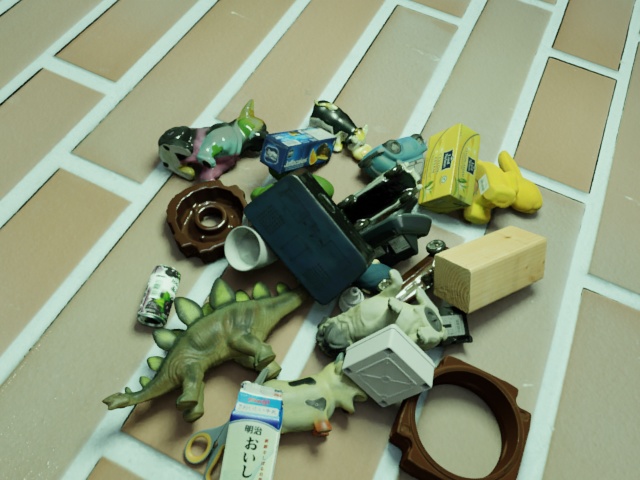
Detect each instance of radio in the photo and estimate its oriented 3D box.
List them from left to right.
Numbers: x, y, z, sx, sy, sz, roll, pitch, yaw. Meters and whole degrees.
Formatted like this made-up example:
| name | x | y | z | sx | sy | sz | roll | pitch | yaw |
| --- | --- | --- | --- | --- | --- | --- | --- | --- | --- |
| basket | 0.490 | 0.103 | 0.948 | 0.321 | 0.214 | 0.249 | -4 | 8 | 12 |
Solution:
| name | x | y | z | sx | sy | sz | roll | pitch | yaw |
| --- | --- | --- | --- | --- | --- | --- | --- | --- | --- |
| radio | -0.015 | -0.010 | 0.966 | 0.229 | 0.131 | 0.073 | 50 | 24 | -3 |

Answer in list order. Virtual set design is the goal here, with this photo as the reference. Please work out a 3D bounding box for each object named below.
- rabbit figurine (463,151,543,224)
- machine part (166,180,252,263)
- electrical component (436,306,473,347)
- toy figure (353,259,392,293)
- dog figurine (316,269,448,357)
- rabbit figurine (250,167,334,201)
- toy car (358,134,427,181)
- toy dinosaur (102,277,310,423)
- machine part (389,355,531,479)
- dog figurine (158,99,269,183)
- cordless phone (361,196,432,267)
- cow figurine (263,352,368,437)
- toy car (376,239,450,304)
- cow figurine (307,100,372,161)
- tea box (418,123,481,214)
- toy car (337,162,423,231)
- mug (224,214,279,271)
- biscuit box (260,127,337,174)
| name | x | y | z | sx | sy | sz | roll | pitch | yaw |
| --- | --- | --- | --- | --- | --- | --- | --- | --- | --- |
| rabbit figurine | 0.397 | -0.106 | 1.163 | 0.173 | 0.121 | 0.162 | 10 | 48 | -15 |
| machine part | -0.219 | -0.038 | 1.085 | 0.179 | 0.056 | 0.179 | 2 | 58 | -3 |
| electrical component | 0.215 | 0.159 | 0.992 | 0.119 | 0.048 | 0.075 | 0 | 78 | -11 |
| toy figure | 0.068 | 0.064 | 1.043 | 0.155 | 0.057 | 0.064 | 13 | 70 | 0 |
| dog figurine | 0.107 | 0.167 | 0.957 | 0.172 | 0.190 | 0.121 | 44 | 31 | -8 |
| rabbit figurine | -0.051 | -0.084 | 1.114 | 0.159 | 0.121 | 0.170 | 35 | 44 | 24 |
| toy car | 0.171 | -0.164 | 1.177 | 0.161 | 0.109 | 0.103 | -19 | 86 | -35 |
| toy dinosaur | -0.151 | 0.161 | 0.943 | 0.471 | 0.105 | 0.199 | -23 | 58 | -30 |
| machine part | 0.232 | 0.311 | 0.893 | 0.201 | 0.087 | 0.201 | 25 | 58 | 11 |
| dog figurine | -0.221 | -0.224 | 1.173 | 0.192 | 0.108 | 0.219 | 24 | 55 | 13 |
| cordless phone | 0.172 | -0.040 | 1.074 | 0.088 | 0.146 | 0.184 | 48 | 53 | -7 |
| cow figurine | -0.014 | 0.263 | 0.906 | 0.195 | 0.085 | 0.127 | -4 | 65 | -6 |
| toy car | 0.187 | 0.081 | 1.024 | 0.202 | 0.089 | 0.053 | -35 | 33 | -24 |
| cow figurine | 0.052 | -0.252 | 1.215 | 0.167 | 0.098 | 0.068 | 32 | 55 | 14 |
| tea box | 0.276 | -0.149 | 1.141 | 0.068 | 0.098 | 0.169 | 23 | 68 | -26 |
| toy car | 0.115 | -0.083 | 1.100 | 0.202 | 0.056 | 0.073 | -33 | 92 | 4 |
| mug | -0.121 | 0.003 | 1.020 | 0.081 | 0.107 | 0.109 | -9 | 85 | 24 |
| biscuit box | -0.043 | -0.191 | 1.131 | 0.059 | 0.062 | 0.202 | 32 | 30 | 21 |
